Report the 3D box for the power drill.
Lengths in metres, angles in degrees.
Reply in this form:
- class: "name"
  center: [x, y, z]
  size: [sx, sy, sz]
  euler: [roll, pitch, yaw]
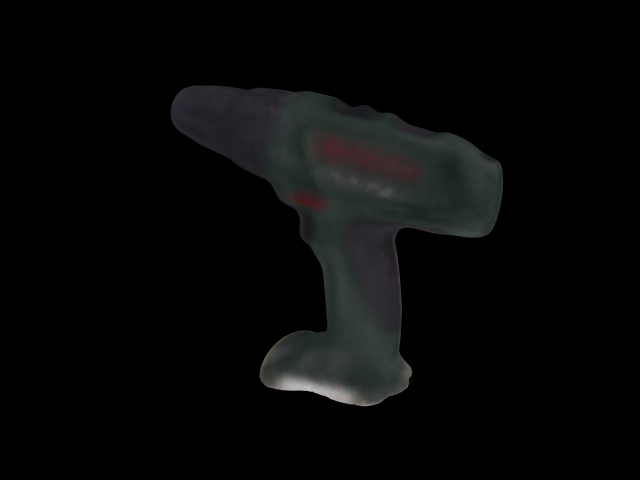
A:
- class: "power drill"
  center: [0.004, 0.001, 0.400]
  size: [0.229, 0.208, 0.076]
  euler: [6, 20, 16]
